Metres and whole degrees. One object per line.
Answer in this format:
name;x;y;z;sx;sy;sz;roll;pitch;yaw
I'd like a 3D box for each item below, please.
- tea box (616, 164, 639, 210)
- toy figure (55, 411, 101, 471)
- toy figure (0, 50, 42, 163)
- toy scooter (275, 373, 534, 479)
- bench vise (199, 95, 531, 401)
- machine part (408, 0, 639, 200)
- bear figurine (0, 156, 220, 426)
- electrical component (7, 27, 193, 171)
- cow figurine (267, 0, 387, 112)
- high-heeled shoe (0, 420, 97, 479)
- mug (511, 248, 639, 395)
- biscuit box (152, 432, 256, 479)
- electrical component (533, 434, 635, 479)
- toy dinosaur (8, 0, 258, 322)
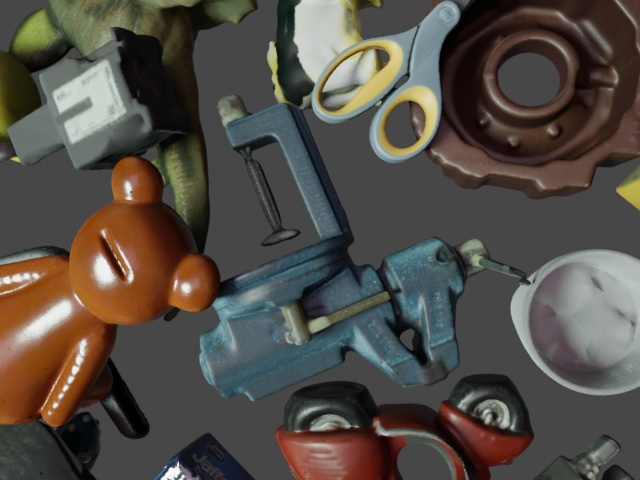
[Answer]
tea box;0.286;-0.006;0.331;0.170;0.098;0.068;42;96;13
toy figure;-0.240;0.205;0.459;0.064;0.058;0.154;45;92;3
toy figure;-0.302;-0.106;0.408;0.180;0.082;0.089;11;107;16
toy scooter;0.060;0.170;0.386;0.184;0.075;0.135;-5;88;8
bench vise;0.000;-0.001;0.386;0.224;0.129;0.240;-23;87;8
machine part;0.151;-0.114;0.388;0.179;0.056;0.179;-1;86;12
bear figurine;-0.156;0.039;0.376;0.196;0.132;0.120;-37;86;5
electrical component;-0.157;-0.086;0.376;0.119;0.048;0.074;-24;89;24
cow figurine;0.002;-0.186;0.421;0.098;0.068;0.167;-7;86;17
high-heeled shoe;-0.201;0.221;0.406;0.249;0.086;0.145;11;130;33
mug;0.174;0.041;0.349;0.109;0.107;0.081;-38;82;3
biscuit box;-0.048;0.246;0.412;0.203;0.059;0.063;42;98;11
electrical component;0.180;0.190;0.362;0.102;0.045;0.078;-41;113;4
toy dinosaur;-0.155;-0.176;0.441;0.199;0.105;0.471;-26;78;20
